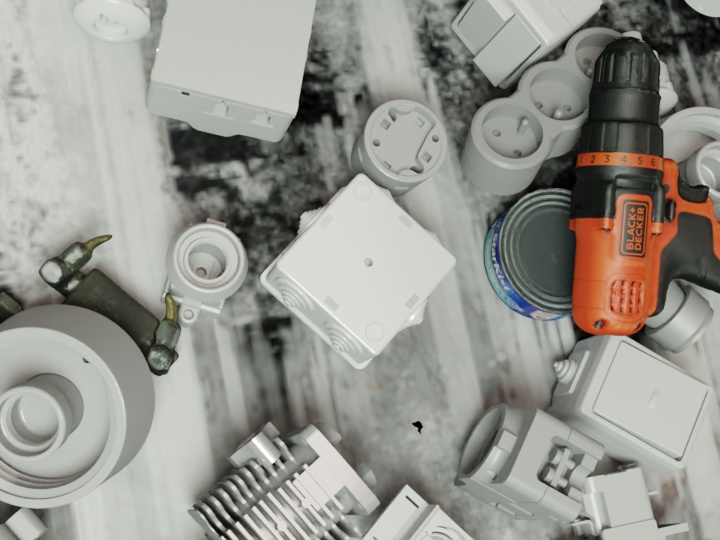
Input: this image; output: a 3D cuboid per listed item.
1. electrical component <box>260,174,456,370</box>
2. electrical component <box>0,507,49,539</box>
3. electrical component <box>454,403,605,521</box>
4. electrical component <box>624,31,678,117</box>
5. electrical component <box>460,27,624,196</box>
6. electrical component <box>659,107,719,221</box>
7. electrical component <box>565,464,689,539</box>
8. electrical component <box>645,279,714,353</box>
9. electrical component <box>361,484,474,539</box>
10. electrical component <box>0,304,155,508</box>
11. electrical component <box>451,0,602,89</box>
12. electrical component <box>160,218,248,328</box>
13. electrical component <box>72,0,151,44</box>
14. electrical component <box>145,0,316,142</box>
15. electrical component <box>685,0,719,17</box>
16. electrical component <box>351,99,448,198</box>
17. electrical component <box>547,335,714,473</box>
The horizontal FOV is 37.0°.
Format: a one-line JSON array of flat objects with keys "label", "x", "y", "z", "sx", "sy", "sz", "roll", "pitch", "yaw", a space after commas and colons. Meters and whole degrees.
[{"label": "electrical component", "x": 0.000, "y": 0.000, "z": 0.676, "sx": 0.100, "sy": 0.048, "sz": 0.099, "roll": 42, "pitch": 71, "yaw": -2}, {"label": "electrical component", "x": -0.192, "y": 0.175, "z": 0.580, "sx": 0.078, "sy": 0.058, "sz": 0.057, "roll": -42, "pitch": 88, "yaw": -20}, {"label": "electrical component", "x": 0.097, "y": 0.117, "z": 0.654, "sx": 0.056, "sy": 0.089, "sz": 0.050, "roll": 30, "pitch": 72, "yaw": -7}, {"label": "electrical component", "x": 0.197, "y": -0.138, "z": 0.764, "sx": 0.048, "sy": 0.048, "sz": 0.062, "roll": -2, "pitch": 71, "yaw": -16}, {"label": "electrical component", "x": 0.123, "y": -0.098, "z": 0.719, "sx": 0.138, "sy": 0.073, "sz": 0.052, "roll": -39, "pitch": 77, "yaw": -19}, {"label": "electrical component", "x": 0.236, "y": -0.061, "z": 0.748, "sx": 0.108, "sy": 0.060, "sz": 0.108, "roll": 3, "pitch": 77, "yaw": -14}, {"label": "electrical component", "x": 0.161, "y": 0.159, "z": 0.688, "sx": 0.081, "sy": 0.042, "sz": 0.063, "roll": -7, "pitch": 76, "yaw": -18}, {"label": "electrical component", "x": 0.204, "y": 0.024, "z": 0.728, "sx": 0.055, "sy": 0.045, "sz": 0.045, "roll": 39, "pitch": 71, "yaw": -4}, {"label": "electrical component", "x": 0.040, "y": 0.171, "z": 0.640, "sx": 0.081, "sy": 0.064, "sz": 0.042, "roll": 44, "pitch": 70, "yaw": -3}, {"label": "electrical component", "x": -0.172, "y": 0.076, "z": 0.585, "sx": 0.108, "sy": 0.060, "sz": 0.108, "roll": 0, "pitch": 97, "yaw": 2}, {"label": "electrical component", "x": 0.109, "y": -0.171, "z": 0.719, "sx": 0.061, "sy": 0.096, "sz": 0.061, "roll": -39, "pitch": 90, "yaw": -19}, {"label": "electrical component", "x": -0.094, "y": -0.001, "z": 0.647, "sx": 0.048, "sy": 0.055, "sz": 0.066, "roll": 18, "pitch": 74, "yaw": -11}, {"label": "electrical component", "x": -0.154, "y": -0.178, "z": 0.678, "sx": 0.048, "sy": 0.048, "sz": 0.062, "roll": 8, "pitch": 69, "yaw": -13}, {"label": "electrical component", "x": -0.077, "y": -0.166, "z": 0.686, "sx": 0.089, "sy": 0.062, "sz": 0.150, "roll": 12, "pitch": 75, "yaw": -12}, {"label": "electrical component", "x": 0.225, "y": -0.239, "z": 0.789, "sx": 0.138, "sy": 0.052, "sz": 0.074, "roll": 46, "pitch": 71, "yaw": -2}, {"label": "electrical component", "x": 0.023, "y": -0.077, "z": 0.701, "sx": 0.055, "sy": 0.047, "sz": 0.055, "roll": 3, "pitch": 77, "yaw": -14}, {"label": "electrical component", "x": 0.170, "y": 0.083, "z": 0.697, "sx": 0.096, "sy": 0.061, "sz": 0.061, "roll": 30, "pitch": 72, "yaw": -7}]
